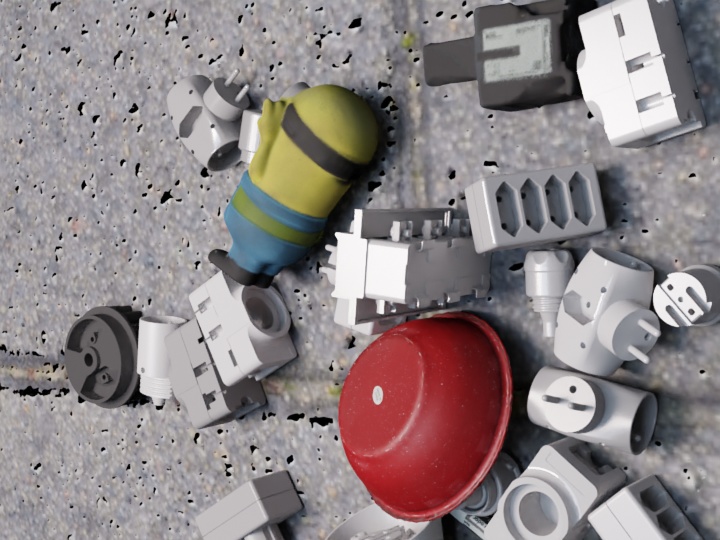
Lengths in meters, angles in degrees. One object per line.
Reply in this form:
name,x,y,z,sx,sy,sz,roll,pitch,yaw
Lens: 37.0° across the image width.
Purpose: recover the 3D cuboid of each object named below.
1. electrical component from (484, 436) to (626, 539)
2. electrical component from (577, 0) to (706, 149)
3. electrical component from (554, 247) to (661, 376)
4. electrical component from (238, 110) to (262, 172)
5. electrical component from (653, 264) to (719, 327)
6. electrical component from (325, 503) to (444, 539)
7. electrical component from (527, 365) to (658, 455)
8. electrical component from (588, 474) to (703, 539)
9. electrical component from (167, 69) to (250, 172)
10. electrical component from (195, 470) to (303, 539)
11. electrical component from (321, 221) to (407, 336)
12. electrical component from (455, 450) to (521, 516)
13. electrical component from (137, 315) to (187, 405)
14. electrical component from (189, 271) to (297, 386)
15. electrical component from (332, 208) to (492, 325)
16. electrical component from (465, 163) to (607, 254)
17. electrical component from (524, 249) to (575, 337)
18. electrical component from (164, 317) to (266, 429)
electrical component,0.134,0.166,0.753,0.050,0.056,0.089,43,117,28
electrical component,0.180,-0.128,0.700,0.056,0.050,0.089,-17,83,37
electrical component,0.171,0.035,0.712,0.079,0.043,0.077,45,122,58
electrical component,-0.083,-0.101,0.912,0.040,0.040,0.078,17,103,36
electrical component,0.213,0.017,0.688,0.040,0.046,0.040,3,95,38
electrical component,0.019,0.216,0.823,0.099,0.099,0.064,-12,92,38
electrical component,0.149,0.092,0.722,0.077,0.079,0.043,14,87,37
electrical component,0.186,0.195,0.720,0.075,0.047,0.083,-48,65,30
electrical component,-0.123,-0.140,0.938,0.079,0.043,0.077,-46,67,31
electrical component,-0.089,0.228,0.936,0.083,0.047,0.075,-38,70,33
electrical component,0.000,0.000,0.851,0.076,0.047,0.083,19,104,36
electrical component,0.086,0.159,0.786,0.048,0.062,0.048,4,97,38
electrical component,-0.186,0.086,1.003,0.043,0.043,0.081,10,99,37
electrical component,-0.099,0.046,0.928,0.056,0.050,0.089,-34,73,34
electrical component,0.042,-0.004,0.771,0.063,0.121,0.078,8,98,34
electrical component,0.115,-0.040,0.749,0.076,0.083,0.047,153,107,-76
electrical component,0.134,0.016,0.757,0.035,0.035,0.061,1,96,38
electrical component,-0.132,0.090,0.958,0.056,0.050,0.089,-30,75,35
